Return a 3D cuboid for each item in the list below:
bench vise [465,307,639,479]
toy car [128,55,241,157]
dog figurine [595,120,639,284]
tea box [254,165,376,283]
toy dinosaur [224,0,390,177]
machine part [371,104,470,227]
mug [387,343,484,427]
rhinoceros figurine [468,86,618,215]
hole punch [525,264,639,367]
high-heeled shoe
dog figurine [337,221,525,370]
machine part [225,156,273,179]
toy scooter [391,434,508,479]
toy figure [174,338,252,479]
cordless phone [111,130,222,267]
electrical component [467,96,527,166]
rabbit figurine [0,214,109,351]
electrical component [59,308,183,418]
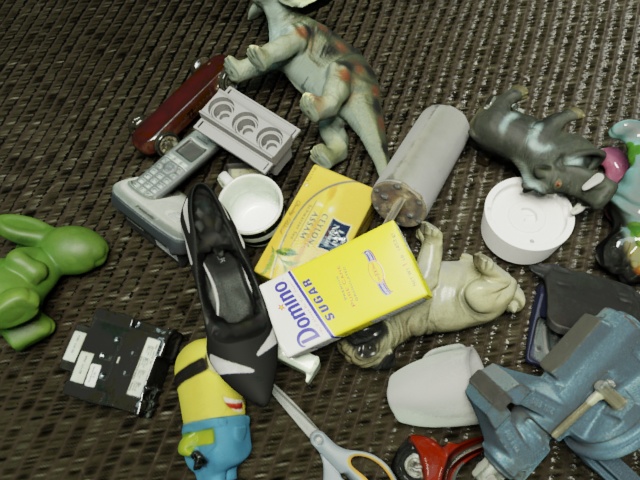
[{"bbox_3d":[0.271,0.196,0.528,0.240,0.129,0.223,42,79,-6],"label":"bench vise"},{"bbox_3d":[-0.201,-0.203,0.816,0.089,0.053,0.202,30,72,37],"label":"toy car"},{"bbox_3d":[0.430,-0.036,0.664,0.192,0.108,0.219,-7,73,-1],"label":"dog figurine"},{"bbox_3d":[-0.001,-0.002,0.709,0.098,0.068,0.169,23,72,14],"label":"tea box"},{"bbox_3d":[0.009,-0.240,0.772,0.192,0.131,0.405,-43,93,-23],"label":"toy dinosaur"},{"bbox_3d":[0.135,-0.100,0.706,0.079,0.079,0.243,24,56,14],"label":"machine part"},{"bbox_3d":[0.134,0.165,0.624,0.107,0.080,0.110,-18,32,21],"label":"mug"},{"bbox_3d":[0.276,-0.109,0.663,0.190,0.073,0.112,39,69,22],"label":"rhinoceros figurine"},{"bbox_3d":[0.311,0.101,0.640,0.142,0.092,0.116,14,43,13],"label":"hole punch"},{"bbox_3d":[-0.100,0.052,0.604,0.086,0.145,0.249,-16,49,-22],"label":"high-heeled shoe"},{"bbox_3d":[0.132,0.096,0.653,0.172,0.121,0.190,31,89,20],"label":"dog figurine"},{"bbox_3d":[-0.100,-0.130,0.787,0.084,0.039,0.139,-5,70,12],"label":"machine part"},{"bbox_3d":[0.180,0.271,0.583,0.135,0.075,0.184,-36,65,-10],"label":"toy scooter"},{"bbox_3d":[-0.128,0.205,0.635,0.089,0.082,0.180,-7,71,2],"label":"toy figure"},{"bbox_3d":[-0.177,-0.070,0.749,0.147,0.088,0.184,34,68,17],"label":"cordless phone"},{"bbox_3d":[0.247,-0.156,0.757,0.078,0.045,0.102,38,76,16],"label":"electrical component"},{"bbox_3d":[-0.375,0.040,0.724,0.159,0.121,0.170,38,59,25],"label":"rabbit figurine"},{"bbox_3d":[-0.257,0.152,0.680,0.134,0.058,0.115,14,69,11],"label":"electrical component"}]
